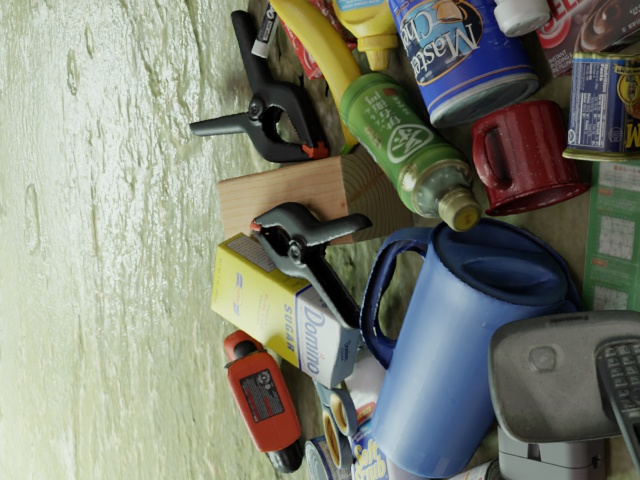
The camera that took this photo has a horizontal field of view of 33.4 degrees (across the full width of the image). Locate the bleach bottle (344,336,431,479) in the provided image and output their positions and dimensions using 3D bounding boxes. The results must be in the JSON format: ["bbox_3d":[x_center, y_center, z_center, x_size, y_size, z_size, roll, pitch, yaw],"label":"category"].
[{"bbox_3d":[0.067,0.223,1.150,0.103,0.067,0.251,-22,78,55],"label":"bleach bottle"}]

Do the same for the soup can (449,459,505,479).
[{"bbox_3d":[0.156,0.261,1.054,0.102,0.068,0.068,-38,70,45],"label":"soup can"}]

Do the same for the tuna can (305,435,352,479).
[{"bbox_3d":[0.013,0.263,1.211,0.086,0.033,0.086,166,90,-74],"label":"tuna can"}]

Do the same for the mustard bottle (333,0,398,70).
[{"bbox_3d":[0.052,-0.266,1.065,0.096,0.058,0.191,1,98,43],"label":"mustard bottle"}]

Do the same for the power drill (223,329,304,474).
[{"bbox_3d":[-0.061,0.192,1.222,0.188,0.057,0.184,150,97,-83],"label":"power drill"}]

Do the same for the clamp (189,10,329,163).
[{"bbox_3d":[-0.064,-0.161,1.230,0.210,0.036,0.165,34,115,36],"label":"clamp"}]

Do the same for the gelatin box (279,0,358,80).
[{"bbox_3d":[-0.001,-0.230,1.152,0.073,0.030,0.089,-39,69,44],"label":"gelatin box"}]

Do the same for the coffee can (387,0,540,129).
[{"bbox_3d":[0.126,-0.186,0.969,0.103,0.102,0.140,-29,76,46],"label":"coffee can"}]

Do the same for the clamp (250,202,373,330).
[{"bbox_3d":[-0.007,0.001,1.065,0.172,0.039,0.120,35,123,36],"label":"clamp"}]

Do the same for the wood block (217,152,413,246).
[{"bbox_3d":[-0.010,-0.038,1.158,0.207,0.090,0.090,-7,92,48],"label":"wood block"}]

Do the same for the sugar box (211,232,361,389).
[{"bbox_3d":[-0.038,0.074,1.136,0.176,0.048,0.093,32,131,30],"label":"sugar box"}]

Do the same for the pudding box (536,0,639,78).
[{"bbox_3d":[0.231,-0.201,0.898,0.114,0.039,0.090,-29,77,47],"label":"pudding box"}]

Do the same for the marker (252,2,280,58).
[{"bbox_3d":[-0.048,-0.264,1.188,0.020,0.020,0.121,30,106,40],"label":"marker"}]

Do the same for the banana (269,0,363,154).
[{"bbox_3d":[0.009,-0.178,1.111,0.070,0.037,0.198,-13,109,35],"label":"banana"}]

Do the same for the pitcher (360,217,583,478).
[{"bbox_3d":[0.122,0.103,1.012,0.149,0.144,0.243,51,135,40],"label":"pitcher"}]

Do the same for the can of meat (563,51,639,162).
[{"bbox_3d":[0.244,-0.109,0.859,0.058,0.101,0.084,12,105,46],"label":"can of meat"}]

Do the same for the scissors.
[{"bbox_3d":[0.007,0.153,1.183,0.096,0.016,0.202,113,147,-54],"label":"scissors"}]

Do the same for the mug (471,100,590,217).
[{"bbox_3d":[0.173,-0.072,0.935,0.093,0.117,0.081,-24,76,46],"label":"mug"}]
